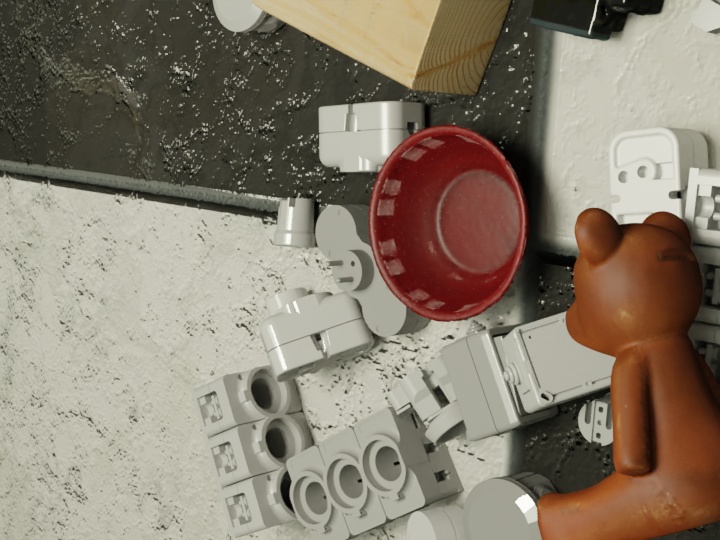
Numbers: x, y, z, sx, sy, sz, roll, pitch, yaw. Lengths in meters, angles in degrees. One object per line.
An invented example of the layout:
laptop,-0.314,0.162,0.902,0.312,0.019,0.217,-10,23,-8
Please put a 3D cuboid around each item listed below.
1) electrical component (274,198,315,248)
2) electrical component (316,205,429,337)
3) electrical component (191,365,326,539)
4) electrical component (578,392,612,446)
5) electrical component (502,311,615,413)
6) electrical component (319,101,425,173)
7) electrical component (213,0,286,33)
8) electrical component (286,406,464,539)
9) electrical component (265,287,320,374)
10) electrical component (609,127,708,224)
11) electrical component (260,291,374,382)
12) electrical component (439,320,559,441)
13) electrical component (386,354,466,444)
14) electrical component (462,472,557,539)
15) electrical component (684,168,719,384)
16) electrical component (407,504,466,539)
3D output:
electrical component,-0.063,-0.046,1.044,0.040,0.040,0.046,3,89,42
electrical component,0.000,0.000,0.966,0.052,0.074,0.138,-49,62,33
electrical component,-0.095,0.175,1.056,0.062,0.089,0.150,-27,75,40
electrical component,0.193,0.113,0.818,0.040,0.046,0.040,4,96,42
electrical component,0.151,0.069,0.817,0.061,0.096,0.061,106,147,-76
electrical component,0.010,-0.117,0.961,0.095,0.054,0.059,3,96,42
electrical component,-0.103,-0.272,1.053,0.080,0.051,0.080,4,96,42
electrical component,0.007,0.189,0.983,0.150,0.062,0.089,-34,71,39
electrical component,-0.058,0.062,1.045,0.043,0.043,0.081,-35,70,39
electrical component,0.218,-0.053,0.772,0.054,0.059,0.095,-1,93,42
electrical component,-0.042,0.058,0.994,0.053,0.095,0.059,104,146,-73
electrical component,0.114,0.083,0.877,0.061,0.062,0.096,-28,75,40
electrical component,0.071,0.111,0.917,0.078,0.058,0.057,-32,69,-1
electrical component,0.128,0.207,0.881,0.080,0.051,0.080,4,96,42
electrical component,0.261,0.009,0.718,0.062,0.089,0.150,11,101,41
electrical component,0.046,0.268,0.928,0.052,0.074,0.138,48,134,51
